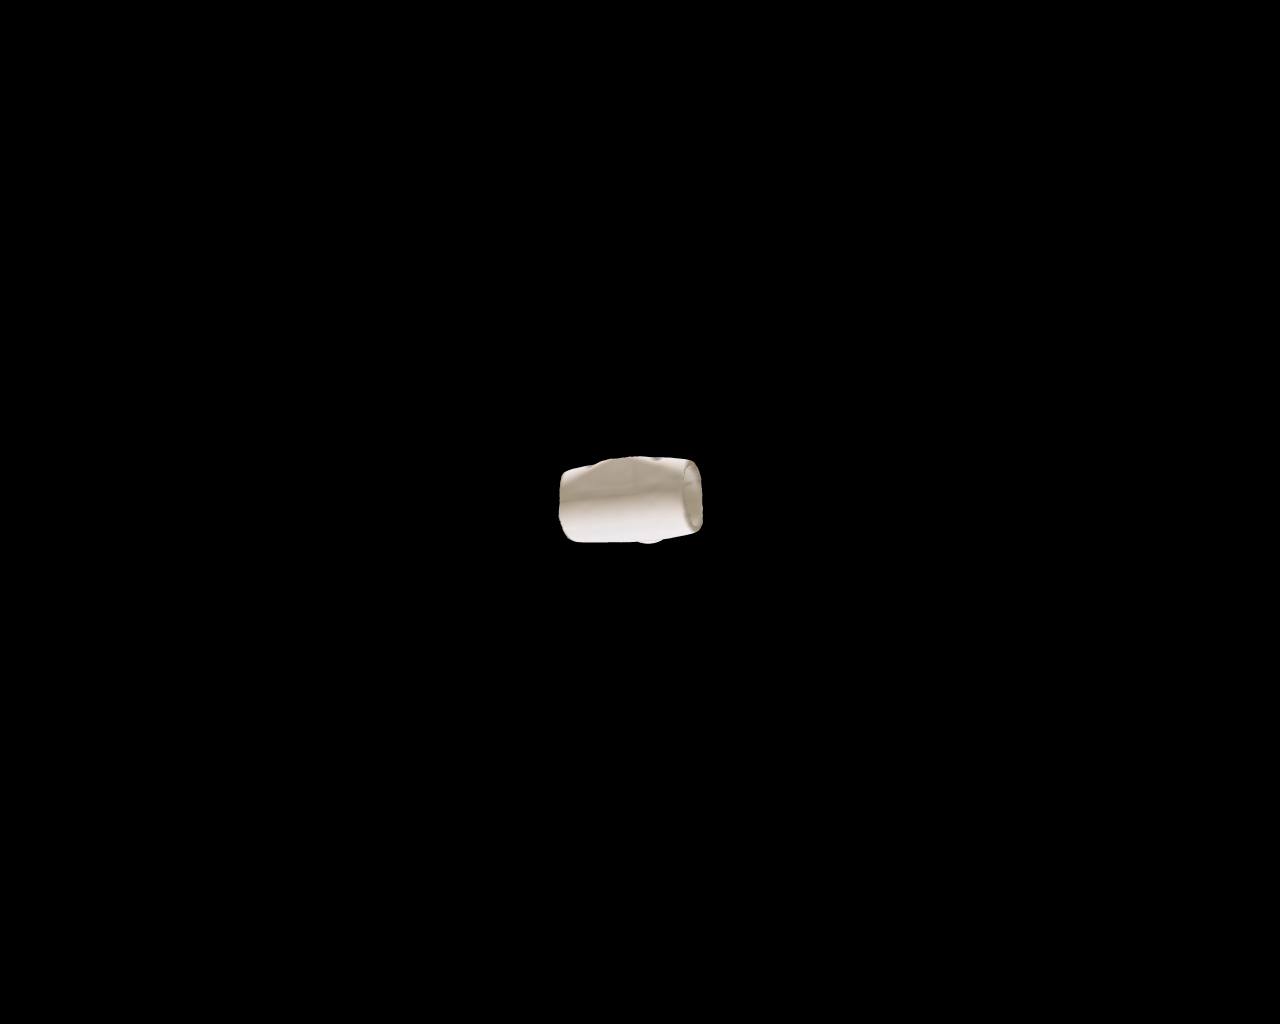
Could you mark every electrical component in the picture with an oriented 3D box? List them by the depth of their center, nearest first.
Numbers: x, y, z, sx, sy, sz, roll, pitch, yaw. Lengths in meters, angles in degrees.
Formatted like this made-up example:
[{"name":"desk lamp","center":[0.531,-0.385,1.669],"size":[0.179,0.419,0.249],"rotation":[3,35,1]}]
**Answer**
[{"name":"electrical component","center":[0.001,-0.003,0.650],"size":[0.077,0.044,0.079],"rotation":[-5,-15,18]}]
